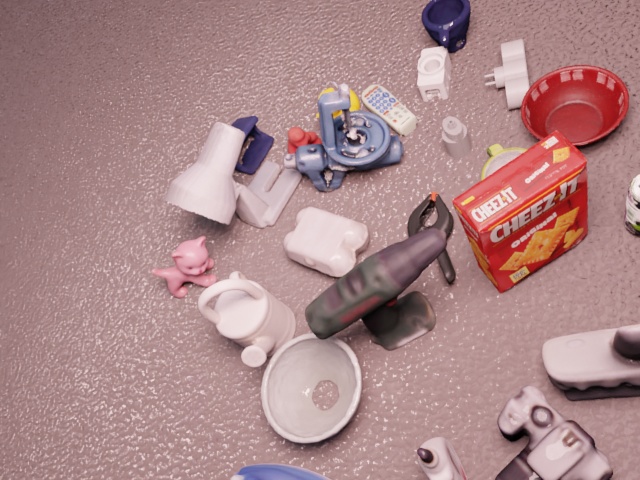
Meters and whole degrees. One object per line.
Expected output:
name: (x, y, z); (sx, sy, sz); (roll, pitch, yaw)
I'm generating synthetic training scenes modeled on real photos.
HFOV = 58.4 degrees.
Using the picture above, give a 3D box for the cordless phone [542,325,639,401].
cordless phone: (0.354, 0.135, 0.714); (0.147, 0.186, 0.094); (-15, 59, 17)

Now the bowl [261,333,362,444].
bowl: (-0.003, 0.234, 0.893); (0.167, 0.075, 0.167); (-11, 60, 20)

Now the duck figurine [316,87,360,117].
duck figurine: (0.029, -0.266, 1.134); (0.077, 0.086, 0.105); (25, 77, 33)

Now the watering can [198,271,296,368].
watering can: (-0.119, 0.122, 0.932); (0.101, 0.195, 0.172); (-46, 55, -4)

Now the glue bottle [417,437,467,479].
glue bottle: (0.151, 0.286, 0.735); (0.037, 0.174, 0.078); (-31, 56, 7)

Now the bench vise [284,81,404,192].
bench vise: (0.026, -0.171, 1.003); (0.207, 0.220, 0.121); (-31, 56, 7)

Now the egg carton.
egg carton: (0.009, 0.004, 1.012); (0.149, 0.070, 0.107); (18, 73, 31)

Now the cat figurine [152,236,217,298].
cat figurine: (-0.255, 0.046, 1.081); (0.127, 0.118, 0.067); (-23, 57, 13)

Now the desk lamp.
desk lamp: (-0.161, -0.104, 1.058); (0.117, 0.214, 0.203); (22, 75, 32)

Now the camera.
camera: (0.272, 0.279, 0.727); (0.137, 0.101, 0.142); (-43, 55, -1)

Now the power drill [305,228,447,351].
power drill: (0.100, 0.084, 0.843); (0.229, 0.209, 0.075); (-31, 56, 7)

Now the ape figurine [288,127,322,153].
ape figurine: (-0.035, -0.185, 1.117); (0.076, 0.092, 0.078); (36, 83, 34)

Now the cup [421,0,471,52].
cup: (0.248, -0.398, 1.098); (0.091, 0.095, 0.118); (-4, 63, 23)

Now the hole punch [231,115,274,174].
hole punch: (-0.169, -0.202, 1.189); (0.100, 0.091, 0.109); (20, 74, 31)

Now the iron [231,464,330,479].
iron: (-0.046, 0.377, 0.797); (0.257, 0.142, 0.119); (18, 73, 31)
